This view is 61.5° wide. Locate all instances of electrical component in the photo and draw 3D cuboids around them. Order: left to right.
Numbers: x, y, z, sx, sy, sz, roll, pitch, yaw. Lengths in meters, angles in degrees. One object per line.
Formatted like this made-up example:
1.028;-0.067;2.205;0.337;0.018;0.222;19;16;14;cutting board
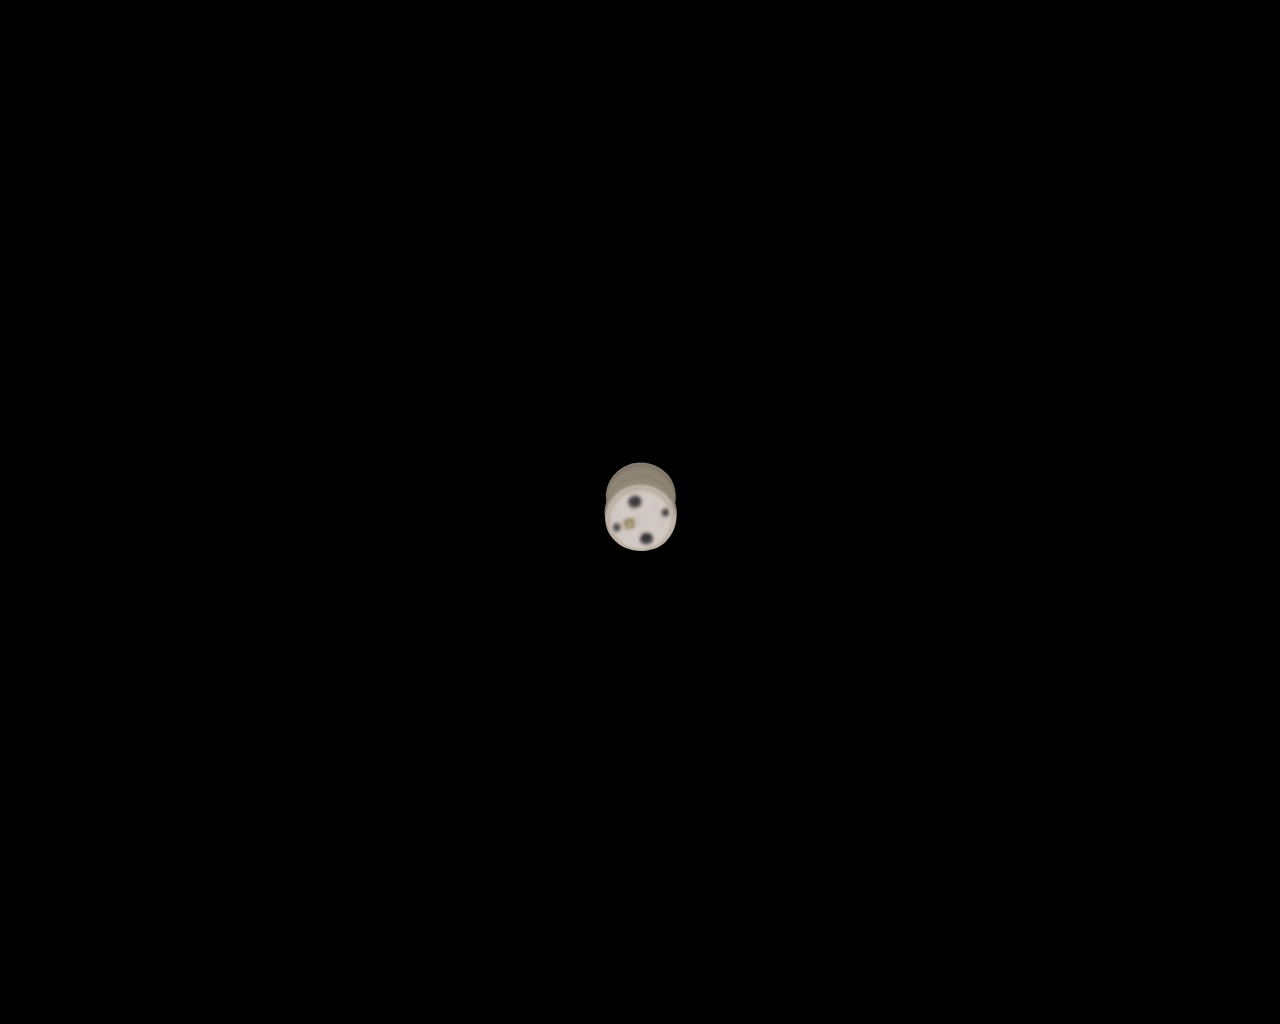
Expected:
0.001;-0.003;0.650;0.045;0.044;0.055;0;16;0;electrical component
